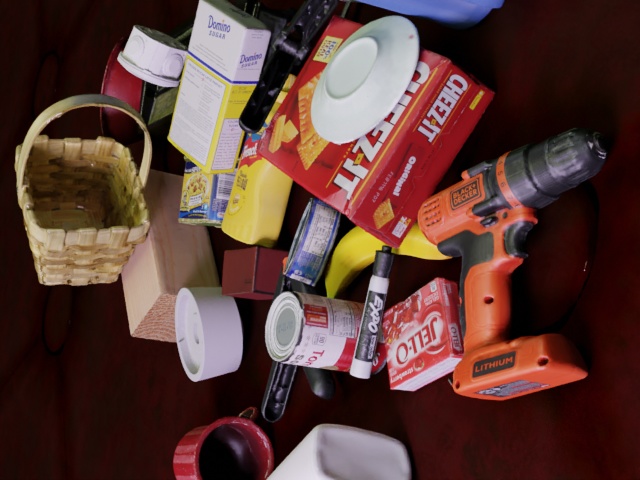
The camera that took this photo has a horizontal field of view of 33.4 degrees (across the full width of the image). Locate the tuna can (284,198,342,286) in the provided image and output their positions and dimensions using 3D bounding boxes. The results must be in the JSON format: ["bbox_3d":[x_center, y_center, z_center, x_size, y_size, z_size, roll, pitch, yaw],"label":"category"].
[{"bbox_3d":[-0.007,0.001,1.076,0.086,0.033,0.086,-161,91,-85],"label":"tuna can"}]

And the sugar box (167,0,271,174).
[{"bbox_3d":[-0.115,-0.173,1.203,0.093,0.048,0.176,40,121,37],"label":"sugar box"}]

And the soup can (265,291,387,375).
[{"bbox_3d":[0.009,0.087,0.997,0.069,0.102,0.068,-28,57,53],"label":"soup can"}]

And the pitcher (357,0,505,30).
[{"bbox_3d":[0.043,-0.262,0.910,0.149,0.242,0.145,-17,71,61],"label":"pitcher"}]

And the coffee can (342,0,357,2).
[{"bbox_3d":[0.042,-0.321,1.062,0.103,0.102,0.140,-6,76,57],"label":"coffee can"}]

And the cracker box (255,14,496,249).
[{"bbox_3d":[0.041,-0.109,0.999,0.164,0.072,0.214,-59,34,5],"label":"cracker box"}]

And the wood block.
[{"bbox_3d":[-0.195,0.019,1.351,0.091,0.090,0.206,-52,41,37],"label":"wood block"}]

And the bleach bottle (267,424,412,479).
[{"bbox_3d":[-0.016,0.260,1.007,0.251,0.102,0.068,126,155,-46],"label":"bleach bottle"}]

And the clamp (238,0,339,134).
[{"bbox_3d":[-0.035,-0.193,1.112,0.165,0.036,0.210,-57,10,10],"label":"clamp"}]

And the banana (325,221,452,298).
[{"bbox_3d":[0.058,0.012,1.007,0.198,0.037,0.069,-32,77,52],"label":"banana"}]

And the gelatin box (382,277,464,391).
[{"bbox_3d":[0.092,0.083,0.932,0.089,0.030,0.073,-38,50,47],"label":"gelatin box"}]

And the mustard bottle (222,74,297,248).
[{"bbox_3d":[-0.057,-0.092,1.193,0.096,0.058,0.192,29,105,65],"label":"mustard bottle"}]

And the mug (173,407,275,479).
[{"bbox_3d":[-0.102,0.230,1.156,0.082,0.093,0.117,-24,31,59],"label":"mug"}]

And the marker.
[{"bbox_3d":[0.048,0.064,0.961,0.020,0.020,0.121,20,100,58],"label":"marker"}]

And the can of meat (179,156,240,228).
[{"bbox_3d":[-0.130,-0.059,1.302,0.102,0.057,0.084,3,85,58],"label":"can of meat"}]

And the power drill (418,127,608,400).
[{"bbox_3d":[0.156,0.021,0.827,0.185,0.057,0.187,-29,55,47],"label":"power drill"}]

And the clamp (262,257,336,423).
[{"bbox_3d":[-0.029,0.105,1.111,0.120,0.039,0.171,-36,46,41],"label":"clamp"}]

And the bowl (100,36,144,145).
[{"bbox_3d":[-0.255,-0.202,1.500,0.162,0.055,0.162,10,-90,-82],"label":"bowl"}]

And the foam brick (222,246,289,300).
[{"bbox_3d":[-0.068,0.038,1.182,0.078,0.051,0.053,-6,77,58],"label":"foam brick"}]

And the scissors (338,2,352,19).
[{"bbox_3d":[0.014,-0.216,1.115,0.096,0.016,0.202,-47,-22,-72],"label":"scissors"}]
